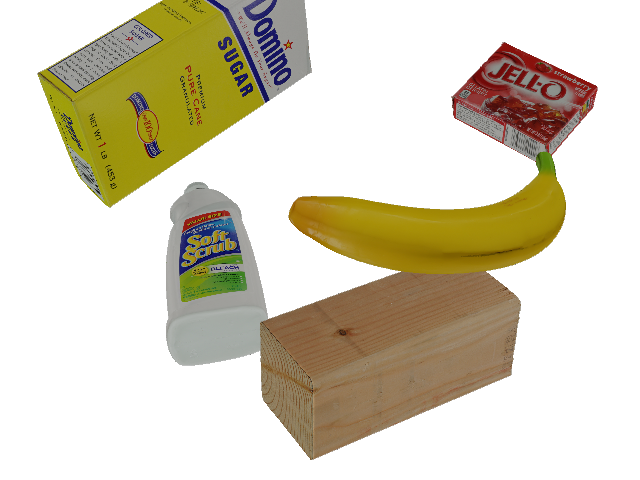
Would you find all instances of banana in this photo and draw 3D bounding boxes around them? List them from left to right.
[{"bbox_3d":[0.077,-0.009,0.620,0.197,0.037,0.070,-10,43,-32],"label":"banana"}]

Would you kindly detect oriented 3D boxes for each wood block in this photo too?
[{"bbox_3d":[0.060,0.093,0.917,0.205,0.090,0.091,-18,38,-25],"label":"wood block"}]

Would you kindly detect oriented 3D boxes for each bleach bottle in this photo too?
[{"bbox_3d":[-0.121,0.019,1.108,0.102,0.068,0.251,-9,37,-9],"label":"bleach bottle"}]

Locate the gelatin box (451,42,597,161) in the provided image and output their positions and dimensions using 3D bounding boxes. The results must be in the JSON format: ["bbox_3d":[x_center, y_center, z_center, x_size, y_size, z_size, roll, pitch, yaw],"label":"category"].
[{"bbox_3d":[0.160,-0.110,0.842,0.089,0.073,0.030,33,-26,24],"label":"gelatin box"}]

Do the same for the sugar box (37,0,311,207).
[{"bbox_3d":[-0.085,-0.107,0.681,0.176,0.093,0.048,-35,55,-21],"label":"sugar box"}]
